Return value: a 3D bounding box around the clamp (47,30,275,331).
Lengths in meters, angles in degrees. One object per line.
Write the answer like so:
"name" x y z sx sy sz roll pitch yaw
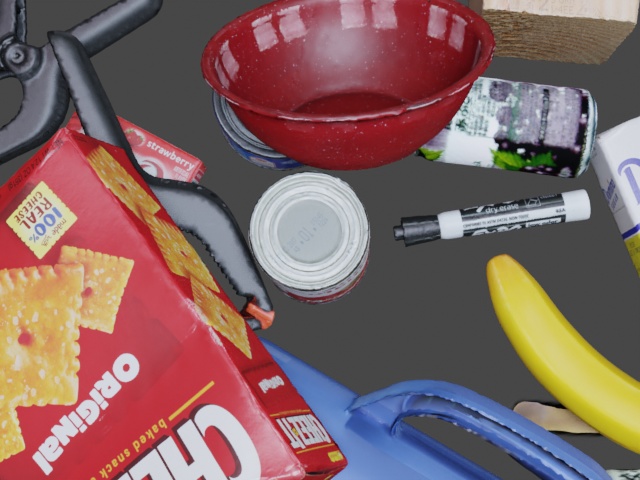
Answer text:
"clamp" -0.124 0.001 0.631 0.210 0.036 0.164 39 86 -5

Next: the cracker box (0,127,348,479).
"cracker box" -0.117 0.077 0.541 0.164 0.072 0.214 -41 72 11

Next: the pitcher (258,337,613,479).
"pitcher" 0.035 0.152 0.592 0.243 0.145 0.149 33 70 9

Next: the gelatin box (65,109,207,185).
"gelatin box" -0.128 -0.037 0.671 0.089 0.030 0.073 29 86 5

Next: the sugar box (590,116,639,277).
"sugar box" 0.238 0.003 0.641 0.093 0.048 0.176 -21 84 0

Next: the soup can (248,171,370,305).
"soup can" -0.004 0.001 0.625 0.068 0.102 0.068 0 83 2

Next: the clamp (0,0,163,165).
"clamp" -0.194 -0.124 0.681 0.120 0.039 0.171 36 87 8

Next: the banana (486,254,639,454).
"banana" 0.173 0.079 0.624 0.198 0.037 0.069 28 92 25

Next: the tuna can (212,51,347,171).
"tuna can" -0.024 -0.089 0.671 0.086 0.034 0.086 0 83 2

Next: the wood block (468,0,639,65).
"wood block" 0.145 -0.221 0.650 0.090 0.091 0.206 6 83 3

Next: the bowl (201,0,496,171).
"bowl" 0.017 -0.086 0.598 0.162 0.162 0.055 -4 126 2

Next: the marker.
"marker" 0.106 -0.013 0.663 0.121 0.020 0.020 -9 83 2
